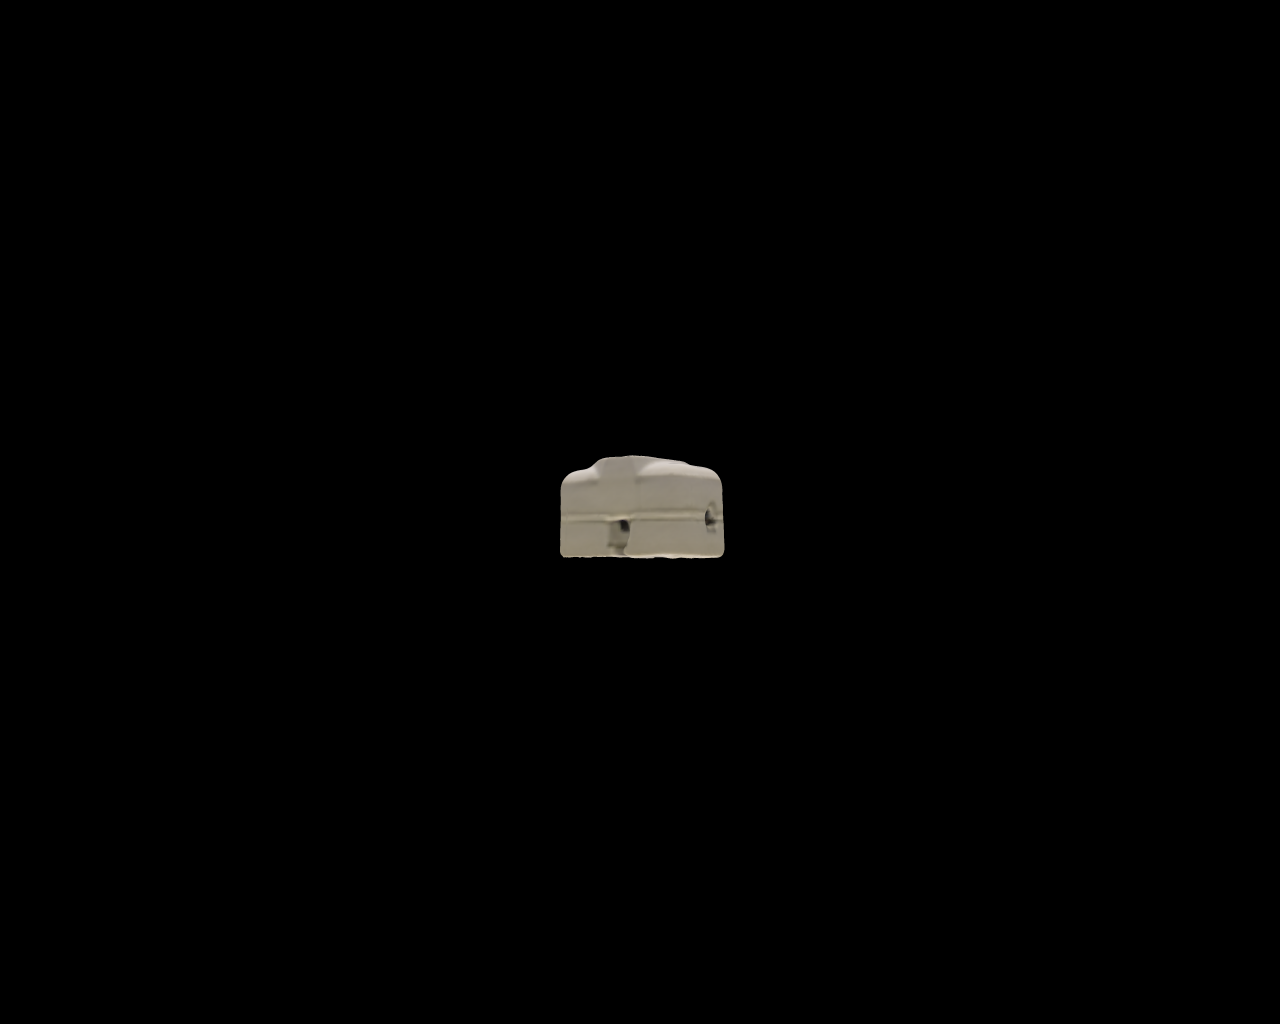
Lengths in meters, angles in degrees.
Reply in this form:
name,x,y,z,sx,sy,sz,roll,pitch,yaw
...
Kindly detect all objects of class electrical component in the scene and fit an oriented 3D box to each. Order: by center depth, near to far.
name,x,y,z,sx,sy,sz,roll,pitch,yaw
electrical component,0.001,-0.003,0.650,0.095,0.059,0.054,-2,-4,31
